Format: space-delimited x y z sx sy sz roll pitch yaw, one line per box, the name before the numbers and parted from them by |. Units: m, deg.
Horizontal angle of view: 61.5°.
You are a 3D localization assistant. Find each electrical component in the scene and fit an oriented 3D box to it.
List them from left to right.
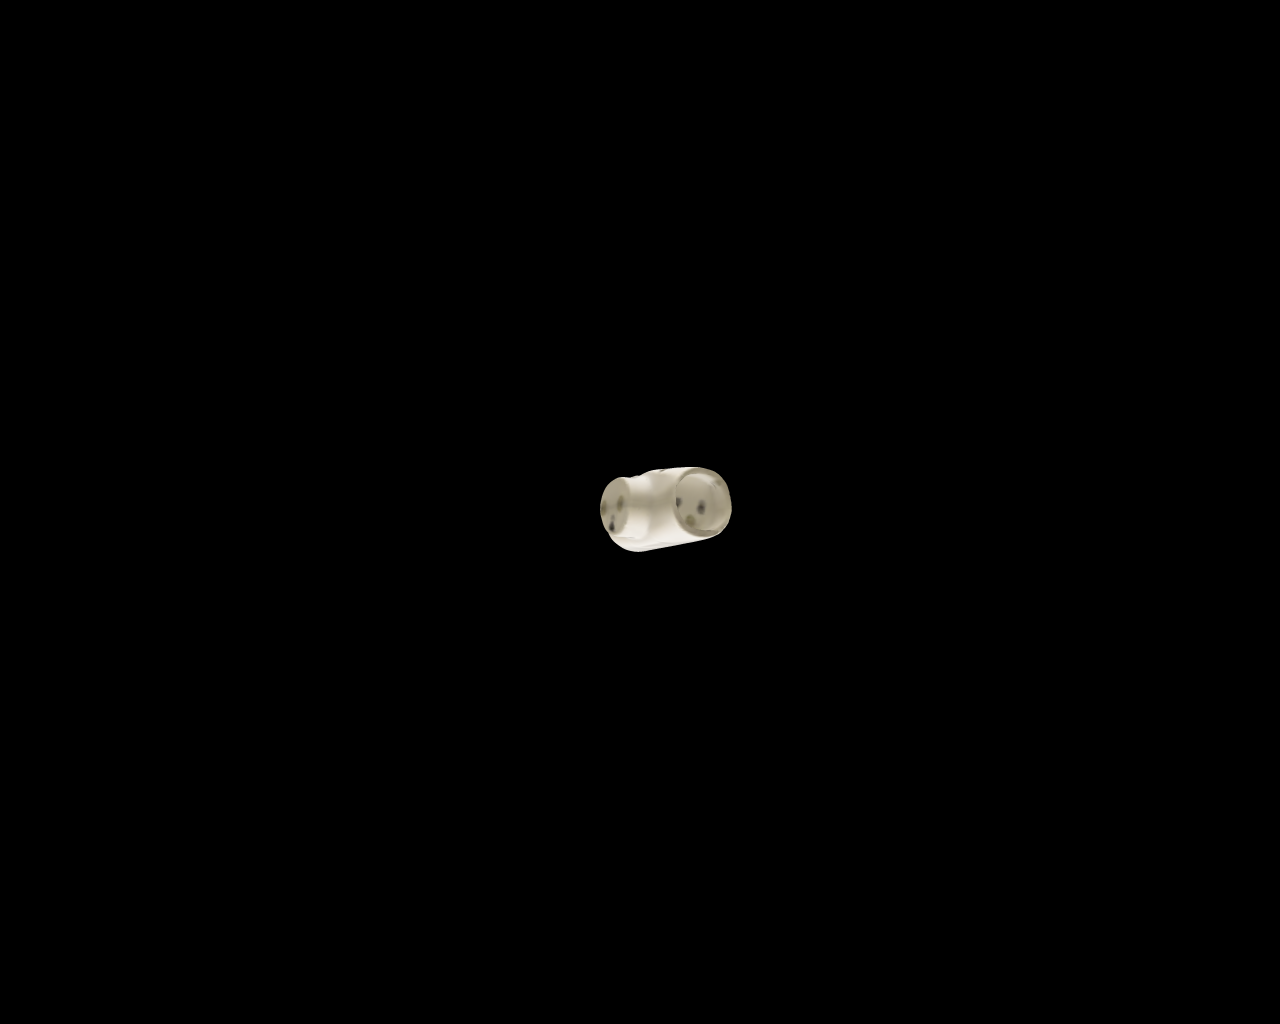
electrical component | 0.001 -0.003 0.650 0.079 0.043 0.077 6 -11 -31
